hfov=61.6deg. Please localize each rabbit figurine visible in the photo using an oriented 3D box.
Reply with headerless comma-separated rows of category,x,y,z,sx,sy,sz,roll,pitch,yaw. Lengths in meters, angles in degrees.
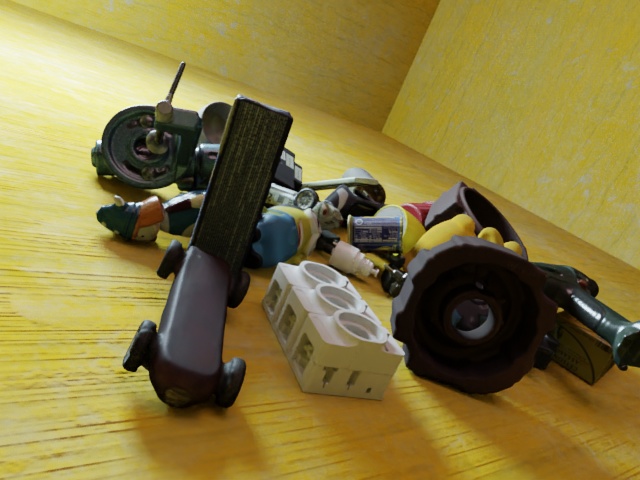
rabbit figurine,0.237,0.053,0.840,0.121,0.162,0.173,26,30,-38

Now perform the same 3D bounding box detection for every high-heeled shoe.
high-heeled shoe,0.082,-0.031,0.996,0.145,0.086,0.249,45,30,9

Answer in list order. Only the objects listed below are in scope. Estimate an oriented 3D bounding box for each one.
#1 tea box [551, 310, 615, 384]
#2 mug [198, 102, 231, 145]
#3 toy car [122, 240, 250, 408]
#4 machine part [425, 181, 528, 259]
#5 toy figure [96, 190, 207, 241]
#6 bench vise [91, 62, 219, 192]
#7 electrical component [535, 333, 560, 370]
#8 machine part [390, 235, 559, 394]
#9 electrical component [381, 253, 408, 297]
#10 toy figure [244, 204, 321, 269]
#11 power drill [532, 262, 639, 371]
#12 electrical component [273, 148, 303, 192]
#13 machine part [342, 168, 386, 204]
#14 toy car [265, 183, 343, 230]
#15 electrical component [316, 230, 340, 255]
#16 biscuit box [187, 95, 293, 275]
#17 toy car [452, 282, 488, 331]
tea box,0.426,0.160,0.857,0.098,0.068,0.169,35,22,35
mug,-0.193,-0.168,0.880,0.109,0.080,0.107,-24,7,-39
toy car,-0.109,0.066,0.465,0.089,0.053,0.202,23,20,-17
machine part,0.302,-0.005,1.020,0.201,0.087,0.201,44,29,-2
toy figure,-0.176,-0.028,0.625,0.154,0.064,0.058,-11,40,-30
bench vise,-0.194,-0.124,0.731,0.224,0.129,0.240,11,-16,-17
electrical component,0.296,0.146,0.764,0.075,0.047,0.119,22,18,-2
machine part,0.166,0.081,0.595,0.179,0.179,0.056,22,15,-6
electrical component,0.123,0.058,0.807,0.078,0.045,0.102,22,17,0
toy figure,-0.061,-0.009,0.709,0.089,0.082,0.180,32,21,18
power drill,0.394,0.096,0.764,0.232,0.086,0.207,13,24,-31
electrical component,-0.092,-0.126,0.968,0.134,0.058,0.115,32,37,-26
machine part,0.095,-0.113,1.212,0.079,0.079,0.243,20,13,-11
toy car,-0.054,-0.060,0.850,0.202,0.056,0.073,21,-4,32
electrical component,-0.002,-0.003,0.859,0.094,0.021,0.063,32,19,33
biscuit box,-0.091,-0.047,0.572,0.063,0.202,0.059,18,15,-13
toy car,0.193,0.077,0.726,0.161,0.103,0.109,-5,74,-28
